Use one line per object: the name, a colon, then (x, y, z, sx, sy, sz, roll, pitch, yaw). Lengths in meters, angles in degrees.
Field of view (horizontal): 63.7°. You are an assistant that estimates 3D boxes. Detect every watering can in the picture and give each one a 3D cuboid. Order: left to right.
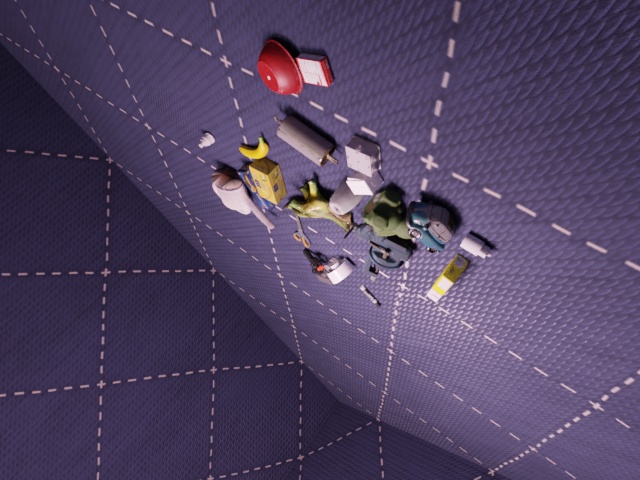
watering can: (-0.335, -0.181, 2.155, 0.351, 0.105, 0.219, 29, -26, 28)

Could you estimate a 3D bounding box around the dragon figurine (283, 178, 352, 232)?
dragon figurine: (0.005, -0.091, 1.804, 0.242, 0.123, 0.408, 37, -10, -6)
